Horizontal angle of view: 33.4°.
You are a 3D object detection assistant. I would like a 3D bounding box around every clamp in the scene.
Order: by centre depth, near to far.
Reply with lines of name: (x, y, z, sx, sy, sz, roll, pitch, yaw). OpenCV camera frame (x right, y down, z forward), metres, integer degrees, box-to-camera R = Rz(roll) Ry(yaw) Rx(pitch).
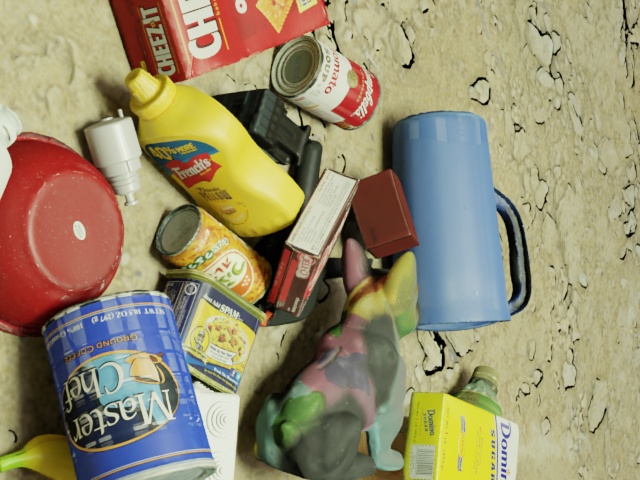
clamp: (-0.023, 0.008, 1.065, 0.209, 0.036, 0.164, -45, 121, -47)

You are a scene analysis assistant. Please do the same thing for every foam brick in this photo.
foam brick: (0.067, -0.027, 1.143, 0.051, 0.053, 0.078, 36, 37, -71)

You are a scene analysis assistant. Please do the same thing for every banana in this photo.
banana: (-0.182, 0.219, 0.850, 0.069, 0.037, 0.197, -41, 119, -23)

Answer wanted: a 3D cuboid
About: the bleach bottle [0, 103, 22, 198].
bleach bottle: (-0.291, -0.017, 0.697, 0.102, 0.068, 0.250, 57, 47, -24)

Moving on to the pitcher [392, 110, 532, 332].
pitcher: (0.151, -0.018, 1.213, 0.149, 0.145, 0.243, 12, 74, -66)

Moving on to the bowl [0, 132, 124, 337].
bowl: (-0.204, -0.006, 0.822, 0.161, 0.055, 0.162, 6, 83, -52)

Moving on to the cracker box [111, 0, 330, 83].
cracker box: (-0.094, -0.245, 0.968, 0.213, 0.072, 0.164, -33, 112, -47)

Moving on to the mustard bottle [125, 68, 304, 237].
mustard bottle: (-0.101, -0.079, 0.924, 0.191, 0.096, 0.058, 48, 54, -38)

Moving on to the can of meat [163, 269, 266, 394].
can of meat: (-0.104, 0.086, 0.940, 0.102, 0.058, 0.084, 40, 59, -42)

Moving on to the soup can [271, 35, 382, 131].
soup can: (0.007, -0.160, 1.092, 0.102, 0.069, 0.068, 22, 70, -48)

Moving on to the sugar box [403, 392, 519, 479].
sugar box: (0.152, 0.221, 1.117, 0.176, 0.048, 0.093, 26, 66, -48)

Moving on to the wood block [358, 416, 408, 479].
wood block: (0.084, 0.298, 1.134, 0.090, 0.090, 0.206, -2, 88, -52)

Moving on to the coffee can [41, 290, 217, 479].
coffee can: (-0.145, 0.122, 0.810, 0.102, 0.103, 0.140, 6, 60, -51)

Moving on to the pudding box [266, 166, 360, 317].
pudding box: (-0.006, 0.001, 0.982, 0.090, 0.039, 0.113, 111, 3, -48)
